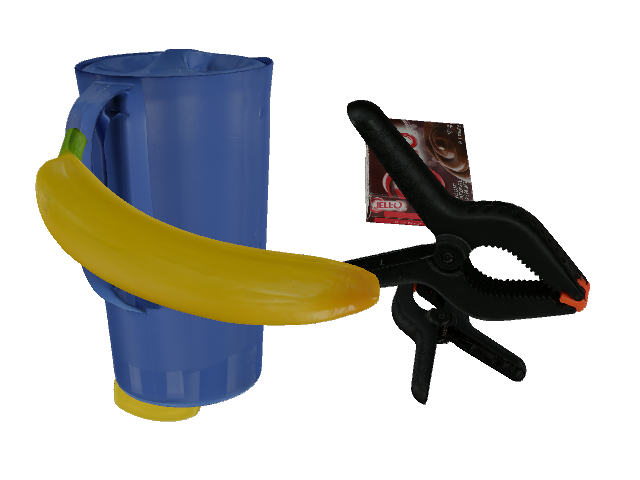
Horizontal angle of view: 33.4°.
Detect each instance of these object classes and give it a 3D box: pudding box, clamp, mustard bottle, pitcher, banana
[{"bbox_3d":[0.085,-0.062,0.956,0.090,0.039,0.113,5,42,-3],"label":"pudding box"},{"bbox_3d":[0.091,-0.005,0.757,0.210,0.165,0.036,16,34,12],"label":"clamp"},{"bbox_3d":[-0.169,0.133,1.237,0.096,0.058,0.191,5,26,4],"label":"mustard bottle"},{"bbox_3d":[0.132,0.090,1.082,0.120,0.171,0.039,0,-44,-17],"label":"clamp"},{"bbox_3d":[-0.103,-0.008,0.744,0.149,0.243,0.145,-6,17,-18],"label":"pitcher"},{"bbox_3d":[-0.070,0.000,0.509,0.198,0.069,0.037,27,-27,21],"label":"banana"}]
